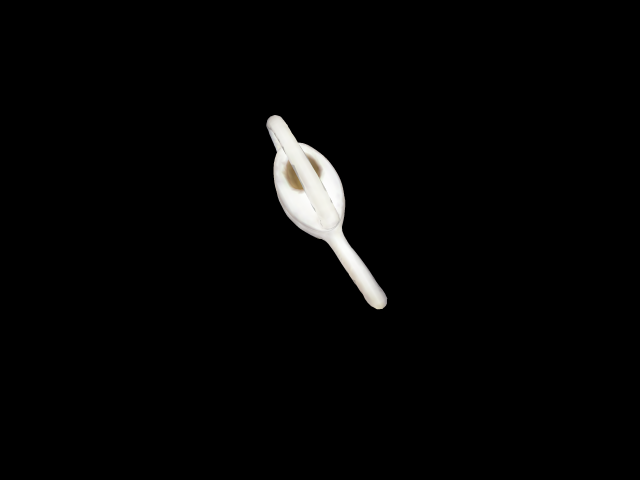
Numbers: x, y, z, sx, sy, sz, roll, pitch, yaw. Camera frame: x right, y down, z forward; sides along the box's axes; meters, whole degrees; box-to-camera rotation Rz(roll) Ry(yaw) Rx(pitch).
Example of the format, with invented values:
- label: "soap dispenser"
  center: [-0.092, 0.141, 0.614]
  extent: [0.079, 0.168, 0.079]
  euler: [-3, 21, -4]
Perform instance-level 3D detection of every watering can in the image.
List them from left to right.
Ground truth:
- label: "watering can"
  center: [0.003, -0.043, 0.850]
  extent: [0.104, 0.349, 0.223]
  euler: [-28, -6, -2]
